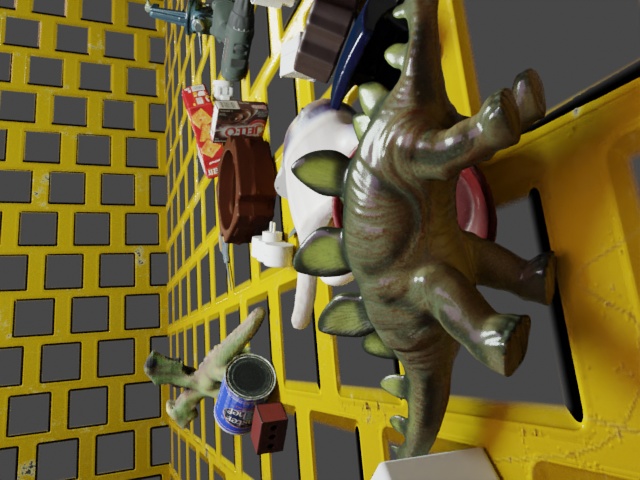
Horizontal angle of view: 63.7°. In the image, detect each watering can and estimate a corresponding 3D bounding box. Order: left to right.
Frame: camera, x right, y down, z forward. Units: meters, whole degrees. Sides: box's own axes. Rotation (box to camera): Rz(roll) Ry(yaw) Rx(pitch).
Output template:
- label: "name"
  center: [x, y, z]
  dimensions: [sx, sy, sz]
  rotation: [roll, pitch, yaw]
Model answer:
- label: "watering can"
  center: [0.002, -0.034, 0.685]
  dimensions: [0.340, 0.104, 0.229]
  rotation: [122, 143, -50]

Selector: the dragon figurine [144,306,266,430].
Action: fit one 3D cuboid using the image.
- label: "dragon figurine"
  center: [-0.265, 0.285, 1.146]
  dimensions: [0.125, 0.243, 0.401]
  rotation: [-111, 29, -50]
